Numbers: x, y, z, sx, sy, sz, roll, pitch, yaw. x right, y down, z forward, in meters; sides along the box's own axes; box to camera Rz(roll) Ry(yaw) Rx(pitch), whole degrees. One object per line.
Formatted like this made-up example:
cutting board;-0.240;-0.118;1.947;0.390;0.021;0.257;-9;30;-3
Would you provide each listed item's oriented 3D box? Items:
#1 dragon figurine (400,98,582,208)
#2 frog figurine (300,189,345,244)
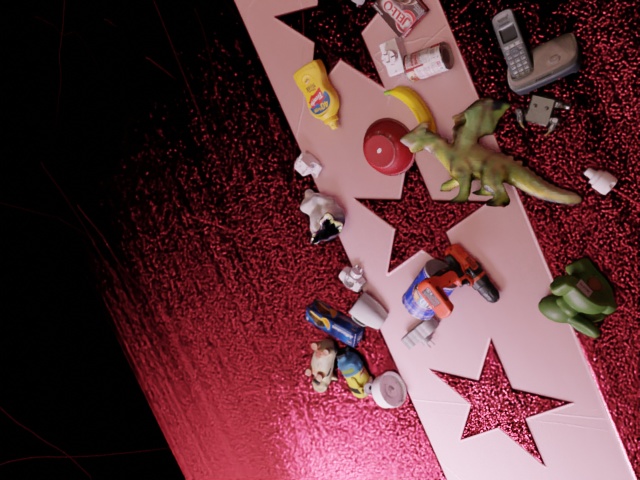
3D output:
dragon figurine;0.392;-0.209;1.206;0.410;0.123;0.240;5;105;23
frog figurine;0.005;-0.079;1.578;0.163;0.123;0.134;-113;25;-46
